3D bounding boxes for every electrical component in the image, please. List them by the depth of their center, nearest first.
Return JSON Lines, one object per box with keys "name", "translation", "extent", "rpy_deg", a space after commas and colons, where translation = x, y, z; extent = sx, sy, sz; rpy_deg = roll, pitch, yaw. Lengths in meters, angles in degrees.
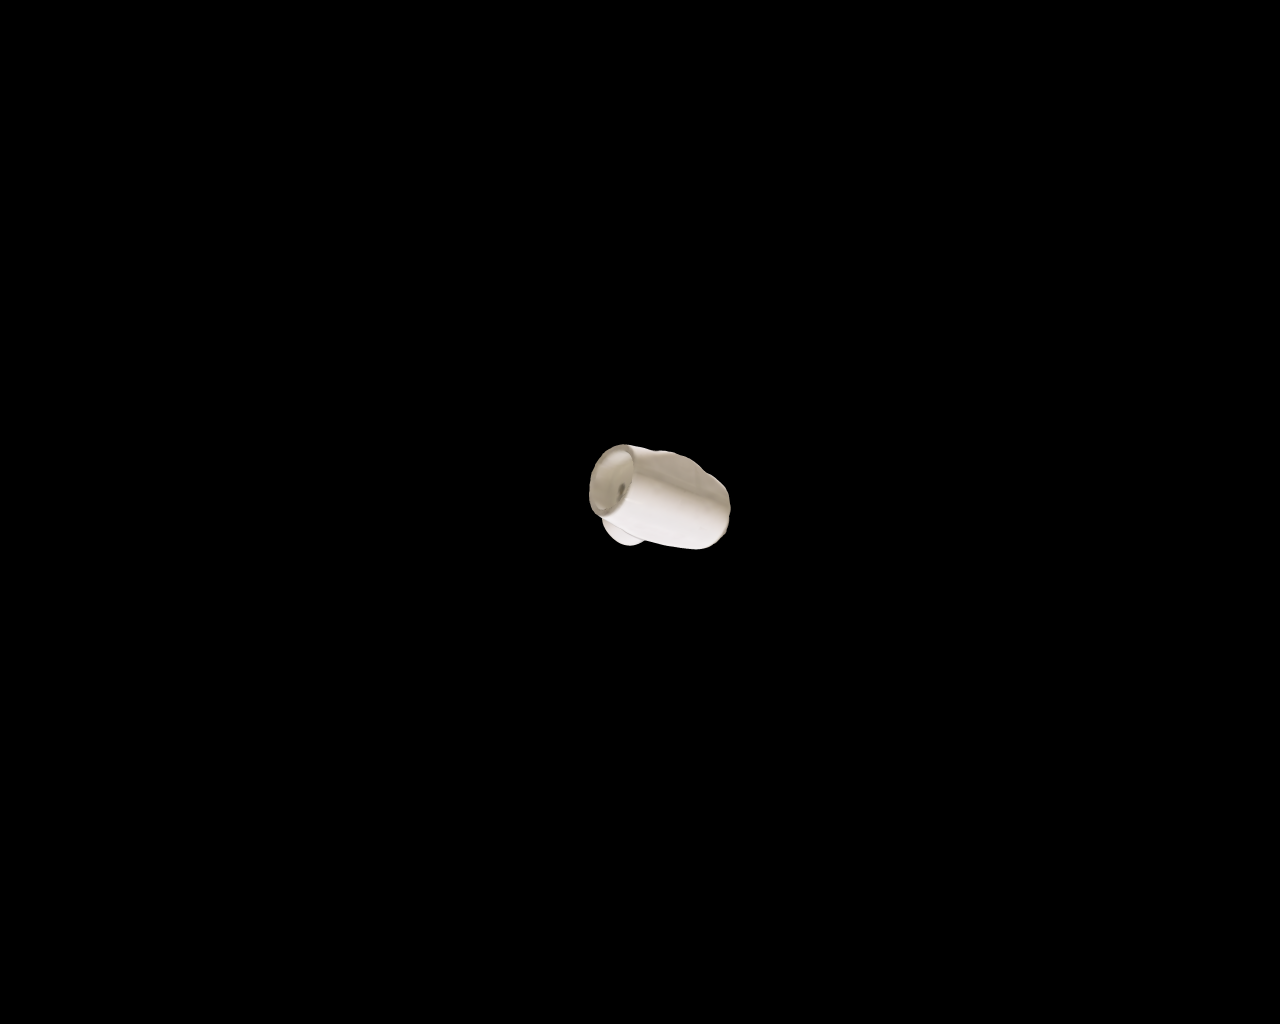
{"name": "electrical component", "translation": [0.001, -0.003, 0.650], "extent": [0.077, 0.044, 0.079], "rpy_deg": [20, -32, -36]}
